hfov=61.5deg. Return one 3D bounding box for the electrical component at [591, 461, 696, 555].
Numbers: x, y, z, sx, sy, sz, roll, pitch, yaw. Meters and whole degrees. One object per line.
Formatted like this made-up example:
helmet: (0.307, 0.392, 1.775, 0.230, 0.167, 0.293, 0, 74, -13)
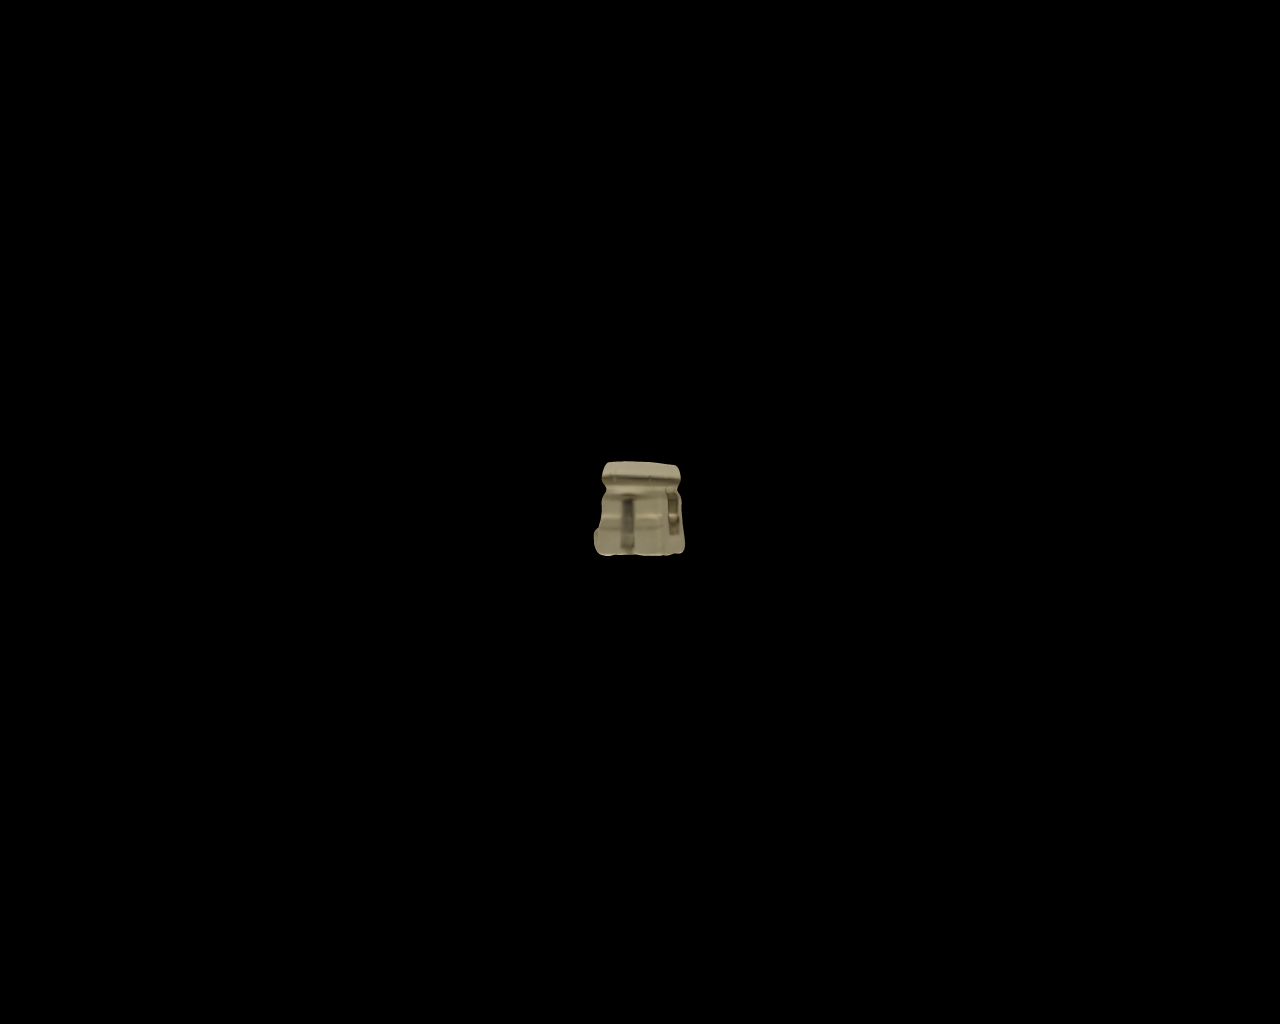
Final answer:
electrical component: (0.001, -0.003, 0.650, 0.066, 0.055, 0.048, 0, 0, 25)
